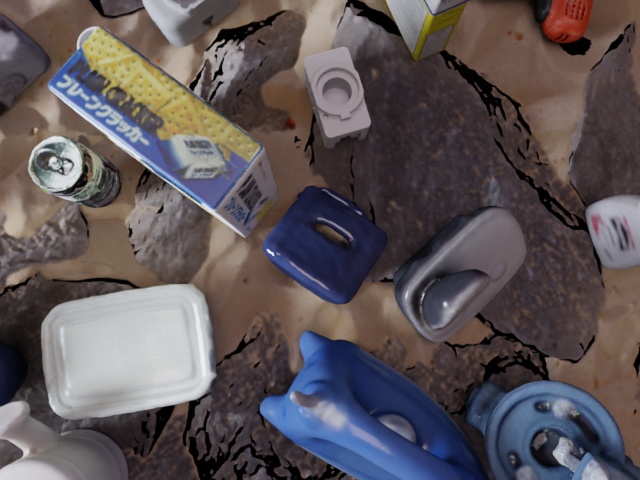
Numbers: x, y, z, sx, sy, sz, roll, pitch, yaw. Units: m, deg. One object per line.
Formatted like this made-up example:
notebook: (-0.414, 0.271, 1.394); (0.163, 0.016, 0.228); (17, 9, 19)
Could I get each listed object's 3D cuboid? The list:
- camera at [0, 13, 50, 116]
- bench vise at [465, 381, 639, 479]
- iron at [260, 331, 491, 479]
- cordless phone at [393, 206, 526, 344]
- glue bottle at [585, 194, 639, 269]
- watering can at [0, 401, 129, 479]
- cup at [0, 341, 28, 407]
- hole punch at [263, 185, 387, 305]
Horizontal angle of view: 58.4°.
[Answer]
camera: (-0.384, -0.194, 0.582); (0.137, 0.101, 0.143); (45, 86, 2)
bench vise: (0.249, 0.198, 0.508); (0.207, 0.219, 0.121); (13, 85, 0)
iron: (0.073, 0.193, 0.542); (0.258, 0.141, 0.119); (30, 85, 1)
cordless phone: (0.145, 0.030, 0.536); (0.094, 0.185, 0.147); (43, 86, 2)
glue bottle: (0.318, -0.013, 0.551); (0.037, 0.173, 0.078); (-20, 86, -3)
watering can: (-0.252, 0.233, 0.503); (0.101, 0.194, 0.173); (-37, 87, -4)
cup: (-0.342, 0.140, 0.558); (0.118, 0.095, 0.092); (-30, 87, -4)
hole punch: (0.005, 0.002, 0.582); (0.108, 0.091, 0.101); (33, 85, 1)
